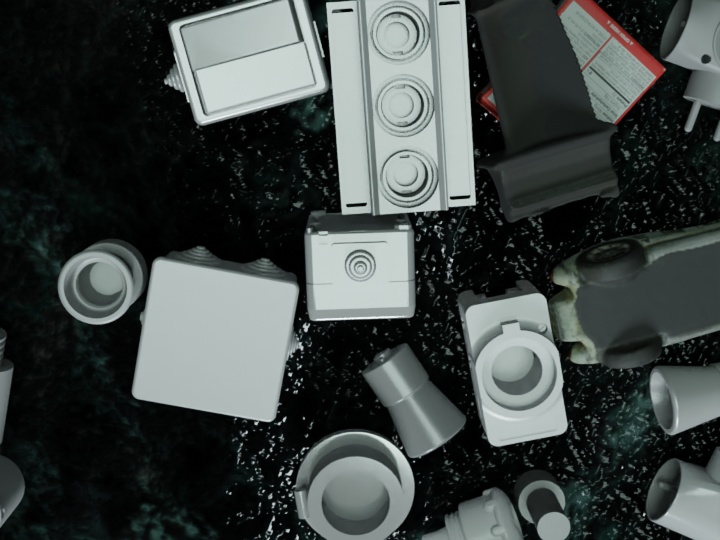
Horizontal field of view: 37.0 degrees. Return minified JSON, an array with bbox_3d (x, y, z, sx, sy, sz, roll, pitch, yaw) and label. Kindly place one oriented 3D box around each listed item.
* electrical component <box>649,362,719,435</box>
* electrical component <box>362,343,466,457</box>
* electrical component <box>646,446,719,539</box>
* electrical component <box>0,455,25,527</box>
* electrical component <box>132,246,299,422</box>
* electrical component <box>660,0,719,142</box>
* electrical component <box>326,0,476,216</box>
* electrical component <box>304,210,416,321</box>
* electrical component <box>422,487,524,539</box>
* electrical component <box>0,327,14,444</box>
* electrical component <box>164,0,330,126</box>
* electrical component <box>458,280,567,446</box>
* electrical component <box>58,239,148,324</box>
[{"bbox_3d":[0.223,0.077,0.682,0.065,0.044,0.044,-10,100,-4],"label":"electrical component"},{"bbox_3d":[0.031,0.079,0.679,0.044,0.044,0.065,-34,94,5],"label":"electrical component"},{"bbox_3d":[0.237,0.140,0.690,0.077,0.044,0.079,24,98,-5],"label":"electrical component"},{"bbox_3d":[-0.241,0.147,0.665,0.043,0.081,0.043,0,100,-1],"label":"electrical component"},{"bbox_3d":[-0.087,0.038,0.665,0.100,0.048,0.099,11,99,-3],"label":"electrical component"},{"bbox_3d":[0.219,-0.118,0.646,0.077,0.044,0.079,17,99,-4],"label":"electrical component"},{"bbox_3d":[0.024,-0.098,0.637,0.079,0.063,0.121,-4,100,0],"label":"electrical component"},{"bbox_3d":[0.000,0.000,0.636,0.062,0.096,0.061,-2,101,0],"label":"electrical component"},{"bbox_3d":[0.072,0.171,0.694,0.062,0.048,0.048,-20,99,9],"label":"electrical component"},{"bbox_3d":[-0.240,0.066,0.671,0.043,0.043,0.081,11,99,-3],"label":"electrical component"},{"bbox_3d":[-0.070,-0.123,0.632,0.096,0.061,0.061,-15,100,2],"label":"electrical component"},{"bbox_3d":[0.095,0.058,0.668,0.050,0.055,0.089,-11,100,1],"label":"electrical component"},{"bbox_3d":[-0.155,0.006,0.655,0.045,0.055,0.045,0,100,-1],"label":"electrical component"}]
